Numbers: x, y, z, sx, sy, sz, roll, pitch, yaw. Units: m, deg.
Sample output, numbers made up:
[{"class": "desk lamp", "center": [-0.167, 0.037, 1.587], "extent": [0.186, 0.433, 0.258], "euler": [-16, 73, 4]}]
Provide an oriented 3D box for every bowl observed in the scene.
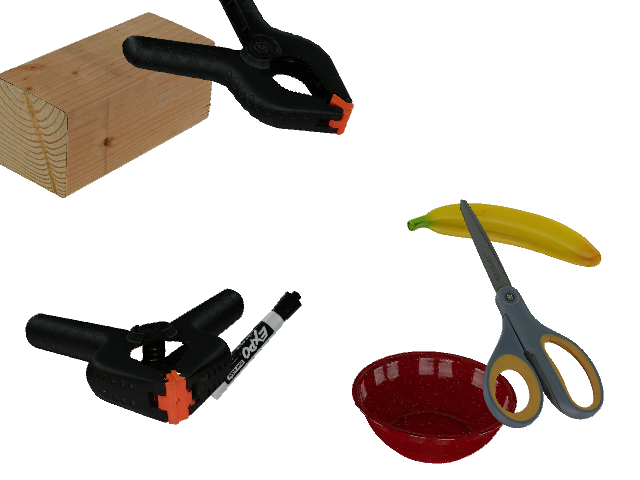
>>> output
[{"class": "bowl", "center": [0.111, 0.172, 1.060], "extent": [0.162, 0.055, 0.162], "euler": [0, 24, 0]}]

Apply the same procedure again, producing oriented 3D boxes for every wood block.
[{"class": "wood block", "center": [-0.199, -0.133, 1.006], "extent": [0.090, 0.091, 0.205], "euler": [27, 39, 22]}]

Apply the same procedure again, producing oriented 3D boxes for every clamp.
[{"class": "clamp", "center": [-0.047, -0.143, 0.796], "extent": [0.171, 0.120, 0.039], "euler": [27, -25, 0]}, {"class": "clamp", "center": [-0.106, 0.074, 0.737], "extent": [0.164, 0.036, 0.210], "euler": [-10, 14, -22]}]

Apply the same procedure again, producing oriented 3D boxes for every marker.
[{"class": "marker", "center": [-0.059, 0.092, 0.956], "extent": [0.020, 0.121, 0.020], "euler": [37, -19, 15]}]

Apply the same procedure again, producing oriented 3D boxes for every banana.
[{"class": "banana", "center": [0.193, -0.007, 1.103], "extent": [0.198, 0.037, 0.069], "euler": [10, 36, 20]}]

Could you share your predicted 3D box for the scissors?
[{"class": "scissors", "center": [0.134, 0.061, 0.819], "extent": [0.096, 0.202, 0.016], "euler": [-28, -26, -18]}]
